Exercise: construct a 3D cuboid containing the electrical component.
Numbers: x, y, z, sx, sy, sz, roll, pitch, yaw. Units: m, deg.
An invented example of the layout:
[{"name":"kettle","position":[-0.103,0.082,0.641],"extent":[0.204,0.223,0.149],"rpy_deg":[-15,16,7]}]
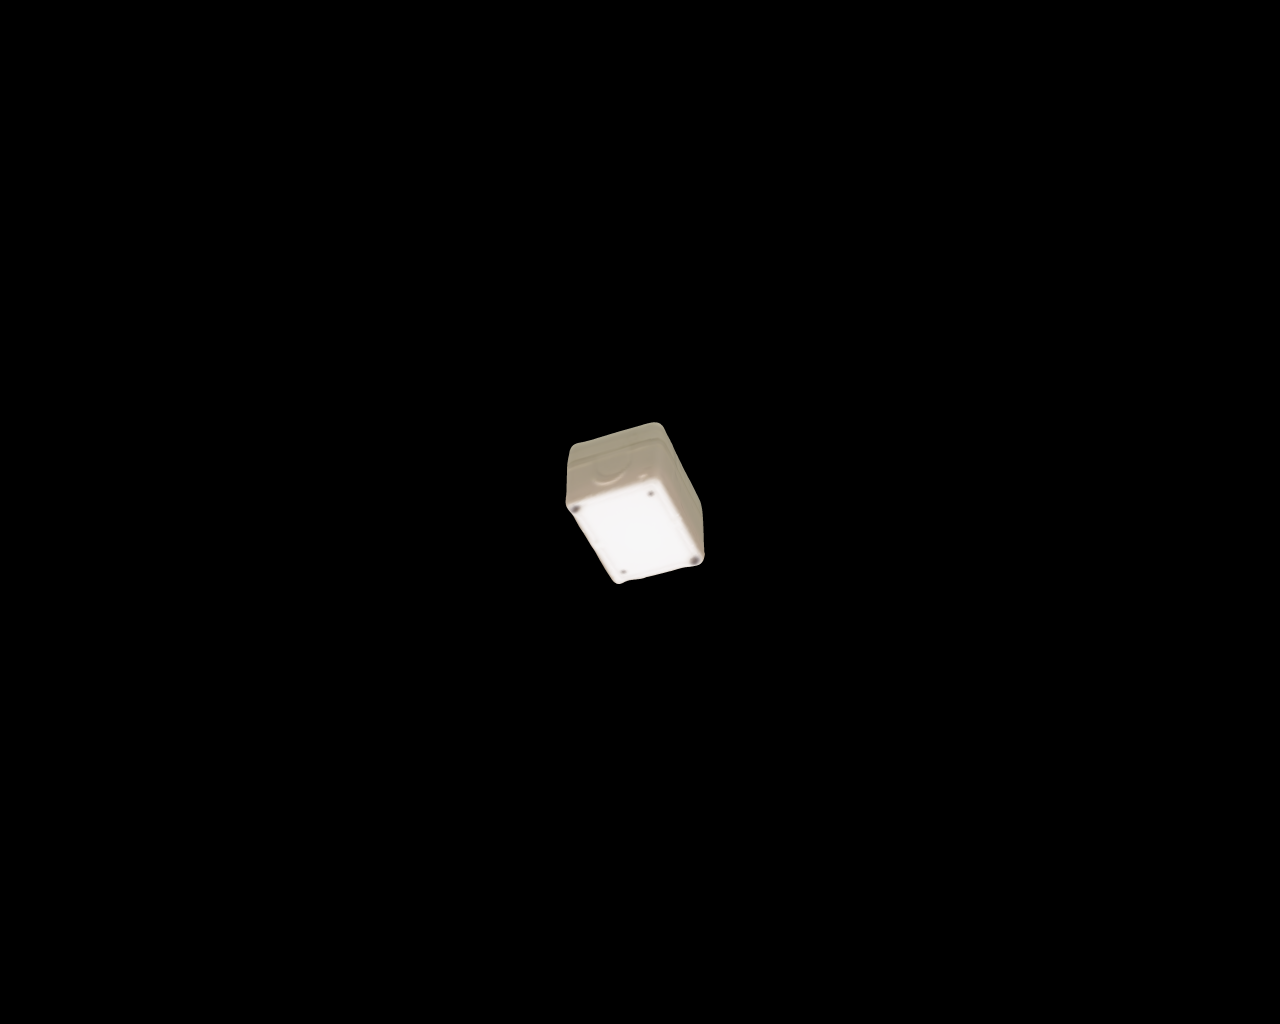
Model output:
[{"name":"electrical component","position":[0.001,-0.003,0.650],"extent":[0.062,0.061,0.096],"rpy_deg":[-15,-46,15]}]
